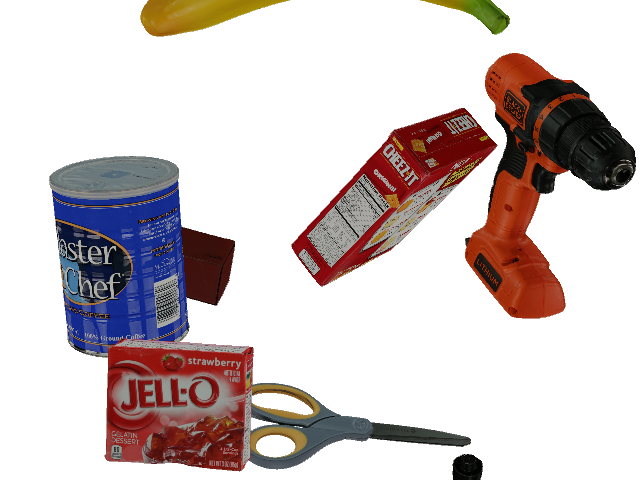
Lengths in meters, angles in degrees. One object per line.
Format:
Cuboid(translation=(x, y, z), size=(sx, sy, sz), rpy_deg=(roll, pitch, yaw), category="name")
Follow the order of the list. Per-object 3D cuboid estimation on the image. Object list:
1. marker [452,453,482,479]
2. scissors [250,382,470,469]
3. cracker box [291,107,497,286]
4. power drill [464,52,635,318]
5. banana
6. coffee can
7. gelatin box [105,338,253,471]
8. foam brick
Cuboid(translation=(0.091, 0.184, 0.694), size=(0.020, 0.121, 0.020), rpy_deg=(1, 36, -1), category="marker")
Cuboid(translation=(0.021, 0.173, 0.912), size=(0.202, 0.016, 0.096), rpy_deg=(16, 42, 12), category="scissors")
Cuboid(translation=(0.083, -0.053, 1.247), size=(0.163, 0.072, 0.214), rpy_deg=(-25, -18, -51), category="cracker box")
Cuboid(translation=(0.175, -0.034, 0.843), size=(0.057, 0.188, 0.184), rpy_deg=(-3, 32, -17), category="power drill")
Cuboid(translation=(0.002, -0.142, 0.576), size=(0.197, 0.069, 0.037), rpy_deg=(-3, -41, -7), category="banana")
Cuboid(translation=(-0.163, 0.011, 0.875), size=(0.103, 0.140, 0.103), rpy_deg=(-1, 19, 0), category="coffee can")
Cuboid(translation=(-0.087, 0.101, 0.659), size=(0.089, 0.073, 0.030), rpy_deg=(3, 5, 8), category="gelatin box")
Cuboid(translation=(-0.133, 0.024, 1.092), size=(0.078, 0.051, 0.053), rpy_deg=(16, 32, 4), category="foam brick")
